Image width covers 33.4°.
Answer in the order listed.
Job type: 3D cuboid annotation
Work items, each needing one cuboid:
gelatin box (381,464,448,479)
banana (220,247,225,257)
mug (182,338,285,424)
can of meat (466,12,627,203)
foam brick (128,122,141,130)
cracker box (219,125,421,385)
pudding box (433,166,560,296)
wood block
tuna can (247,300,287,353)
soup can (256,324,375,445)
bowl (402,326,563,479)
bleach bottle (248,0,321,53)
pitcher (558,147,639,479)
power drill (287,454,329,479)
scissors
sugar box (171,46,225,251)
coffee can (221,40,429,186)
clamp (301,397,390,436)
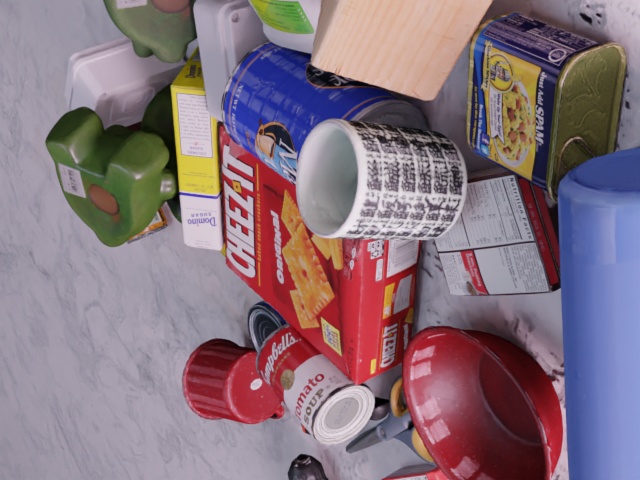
[{"bbox_3d":[0.103,0.247,0.992,0.089,0.030,0.073,-31,83,58],"label":"gelatin box"},{"bbox_3d":[-0.133,-0.036,1.156,0.198,0.037,0.070,48,145,28],"label":"banana"},{"bbox_3d":[-0.085,0.165,1.182,0.082,0.093,0.117,1,142,52],"label":"mug"},{"bbox_3d":[0.140,-0.087,0.681,0.084,0.057,0.102,35,138,44],"label":"can of meat"},{"bbox_3d":[-0.222,-0.134,1.213,0.078,0.051,0.053,18,125,52],"label":"foam brick"},{"bbox_3d":[-0.006,0.001,0.952,0.214,0.072,0.164,38,139,40],"label":"cracker box"},{"bbox_3d":[0.128,-0.006,0.772,0.114,0.039,0.090,-8,101,56],"label":"pudding box"},{"bbox_3d":[0.070,-0.192,0.654,0.206,0.090,0.090,119,163,-53],"label":"wood block"},{"bbox_3d":[-0.039,0.099,1.106,0.086,0.033,0.086,36,138,41],"label":"tuna can"},{"bbox_3d":[-0.005,0.130,0.972,0.102,0.068,0.068,43,143,44],"label":"soup can"},{"bbox_3d":[0.136,0.132,0.836,0.162,0.055,0.162,36,138,40],"label":"bowl"},{"bbox_3d":[-0.054,-0.238,0.750,0.103,0.068,0.250,23,161,43],"label":"bleach bottle"},{"bbox_3d":[0.209,0.075,0.618,0.149,0.144,0.243,-2,109,23],"label":"pitcher"},{"bbox_3d":[0.041,0.326,1.116,0.188,0.057,0.184,14,126,56],"label":"power drill"},{"bbox_3d":[0.076,0.192,1.007,0.096,0.016,0.202,56,148,24],"label":"scissors"},{"bbox_3d":[-0.106,-0.087,1.026,0.048,0.093,0.176,9,125,8],"label":"sugar box"},{"bbox_3d":[0.002,-0.089,0.847,0.140,0.102,0.103,38,139,40],"label":"coffee can"},{"bbox_3d":[0.011,0.140,1.054,0.172,0.039,0.120,-49,53,57],"label":"clamp"}]
